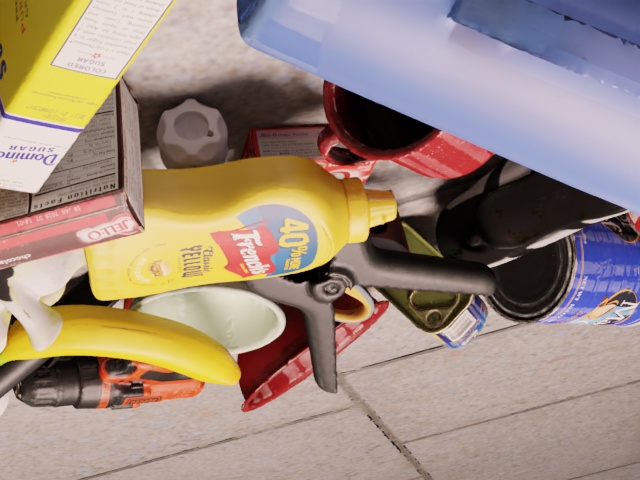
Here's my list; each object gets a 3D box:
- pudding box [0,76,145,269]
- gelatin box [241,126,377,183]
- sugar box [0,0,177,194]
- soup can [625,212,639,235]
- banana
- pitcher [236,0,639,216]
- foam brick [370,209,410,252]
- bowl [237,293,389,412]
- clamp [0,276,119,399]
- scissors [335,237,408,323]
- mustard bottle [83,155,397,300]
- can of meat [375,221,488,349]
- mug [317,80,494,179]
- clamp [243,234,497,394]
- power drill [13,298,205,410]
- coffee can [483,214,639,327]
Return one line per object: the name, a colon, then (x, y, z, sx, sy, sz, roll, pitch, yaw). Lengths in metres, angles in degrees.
pudding box: (-0.145, -0.042, 0.588, 0.090, 0.113, 0.039, -13, 139, 2)
gelatin box: (-0.012, -0.047, 0.740, 0.089, 0.030, 0.073, -4, 154, -18)
sugar box: (-0.121, -0.104, 0.493, 0.048, 0.093, 0.177, 10, 146, -35)
soup can: (0.282, -0.047, 0.835, 0.068, 0.068, 0.102, -11, 154, -3)
banana: (-0.145, 0.078, 0.796, 0.197, 0.037, 0.070, 8, 148, -20)
pitcher: (0.092, -0.099, 0.485, 0.242, 0.145, 0.149, 18, 152, -15)
foam brick: (0.030, 0.004, 0.842, 0.078, 0.053, 0.051, -17, 155, 6)
bowl: (-0.018, 0.083, 0.945, 0.162, 0.055, 0.162, -35, 168, -9)
clamp: (-0.202, 0.068, 0.851, 0.171, 0.039, 0.120, -39, -174, 13)
scissors: (-0.005, 0.001, 0.769, 0.096, 0.016, 0.201, -28, 136, 17)
mustard bottle: (-0.047, -0.011, 0.653, 0.191, 0.058, 0.096, -7, 145, -10)
can of meat: (0.088, 0.041, 0.891, 0.057, 0.102, 0.083, -48, 153, 0)
mug: (0.052, -0.077, 0.636, 0.117, 0.093, 0.081, -33, 154, 23)
clamp: (0.003, 0.031, 0.760, 0.209, 0.036, 0.165, 32, 119, -32)
power drill: (-0.166, 0.102, 0.954, 0.184, 0.057, 0.188, -2, 156, -30)
coffee can: (0.216, 0.021, 0.897, 0.140, 0.103, 0.103, 5, 150, -39)
